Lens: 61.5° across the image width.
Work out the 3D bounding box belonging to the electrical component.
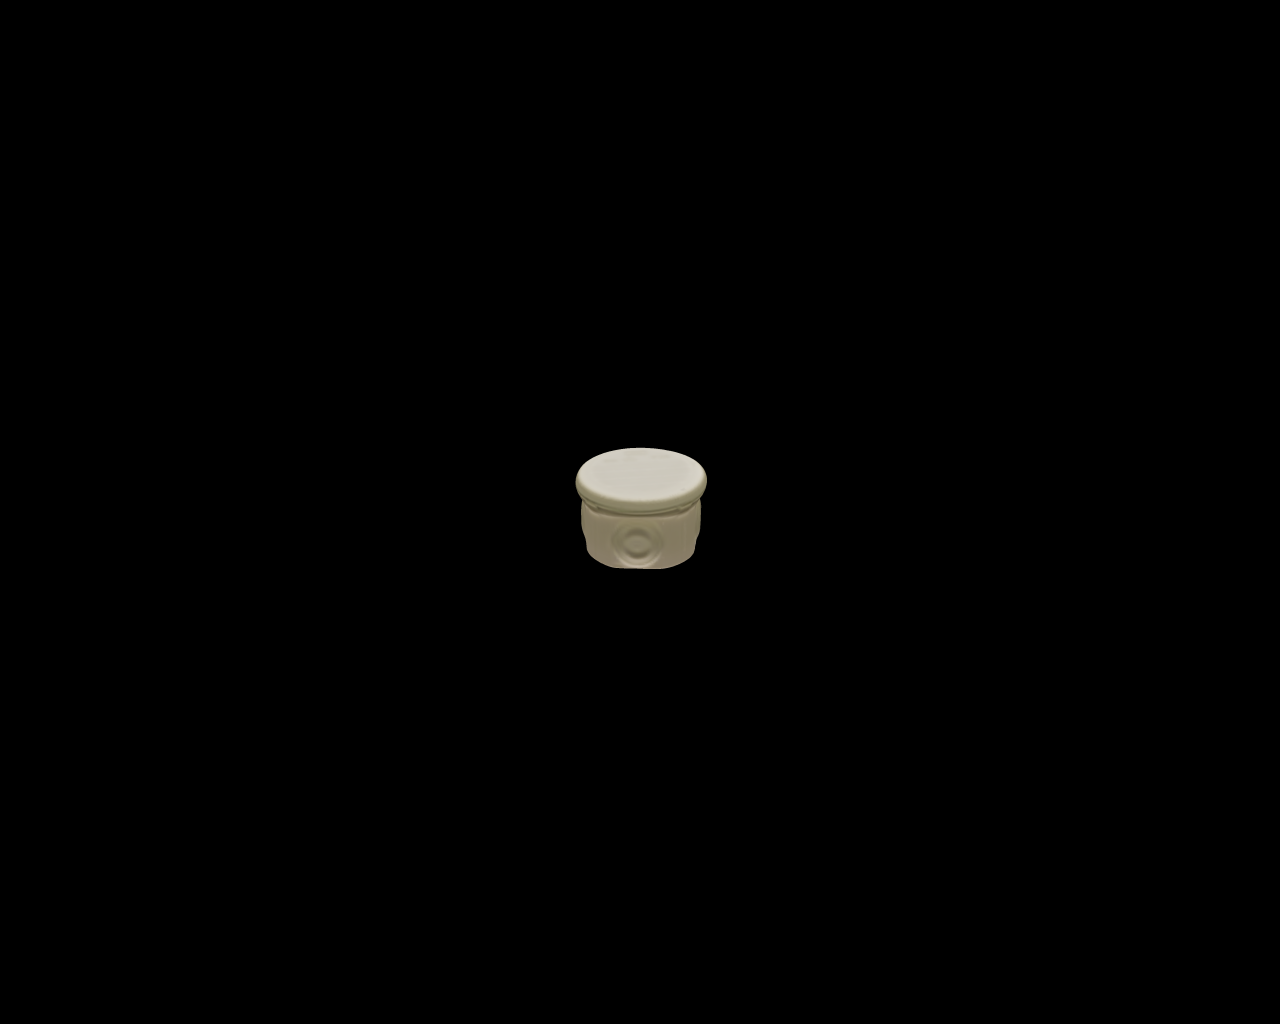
[{"bbox_3d":[0.001,-0.003,0.650,0.080,0.050,0.080,0,27,0],"label":"electrical component"}]
